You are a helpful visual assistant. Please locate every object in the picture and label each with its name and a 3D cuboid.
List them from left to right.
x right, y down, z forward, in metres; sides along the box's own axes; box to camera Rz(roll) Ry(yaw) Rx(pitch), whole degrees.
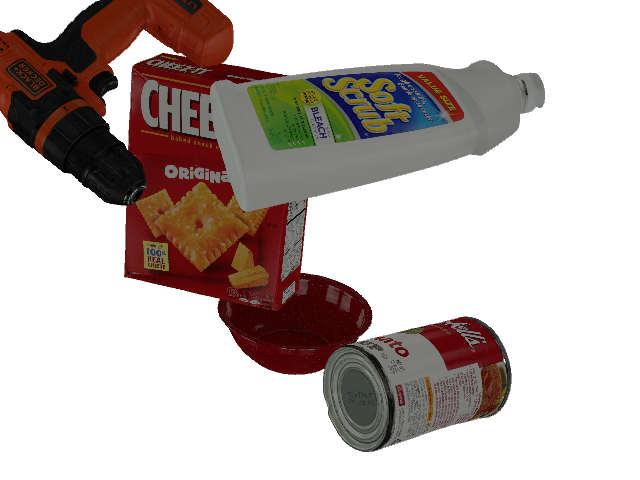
[{"bbox_3d":[-0.157,-0.130,0.830,0.187,0.184,0.057,-41,-13,-32],"label":"power drill"},{"bbox_3d":[-0.097,-0.054,1.004,0.164,0.214,0.072,13,24,15],"label":"cracker box"},{"bbox_3d":[-0.028,0.094,1.123,0.162,0.055,0.162,3,26,-2],"label":"bowl"},{"bbox_3d":[0.048,-0.096,0.821,0.250,0.102,0.068,-14,-31,-11],"label":"bleach bottle"},{"bbox_3d":[0.060,0.090,0.674,0.102,0.068,0.069,-9,5,-36],"label":"soup can"}]
